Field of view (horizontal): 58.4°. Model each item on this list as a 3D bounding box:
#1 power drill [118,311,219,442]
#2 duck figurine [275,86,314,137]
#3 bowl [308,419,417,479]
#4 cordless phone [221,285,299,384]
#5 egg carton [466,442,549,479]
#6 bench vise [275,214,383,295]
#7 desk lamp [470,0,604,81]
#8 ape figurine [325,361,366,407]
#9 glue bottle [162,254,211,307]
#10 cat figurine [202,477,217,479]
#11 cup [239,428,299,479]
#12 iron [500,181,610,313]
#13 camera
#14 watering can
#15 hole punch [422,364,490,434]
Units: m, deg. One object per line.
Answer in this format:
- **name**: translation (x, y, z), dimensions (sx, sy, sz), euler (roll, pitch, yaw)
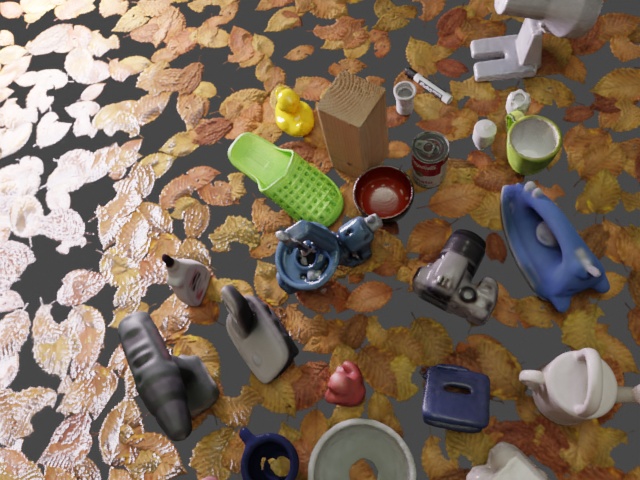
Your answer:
- **power drill**: translation (-0.239, 0.228, 0.930), dimensions (0.075, 0.209, 0.229), euler (-35, 68, -6)
- **duck figurine**: translation (-0.057, -0.267, 1.166), dimensions (0.077, 0.086, 0.104), euler (-32, 68, -5)
- **bowl**: translation (0.068, 0.370, 0.902), dimensions (0.167, 0.075, 0.167), euler (-3, 68, 7)
- **cordless phone**: translation (-0.112, 0.153, 0.954), dimensions (0.094, 0.185, 0.147), euler (-38, 68, -7)
- **egg carton**: translation (0.301, 0.389, 0.864), dimensions (0.107, 0.069, 0.150), euler (-42, 69, -9)
- **bench vise**: translation (0.001, -0.004, 0.981), dimensions (0.121, 0.220, 0.207), euler (42, 79, 21)
- **desk lamp**: translation (0.403, -0.409, 1.087), dimensions (0.203, 0.214, 0.118), euler (-5, 68, 6)
- **ape figurine**: translation (0.038, 0.240, 0.948), dimensions (0.078, 0.092, 0.076), euler (-37, 68, -7)
- **glue bottle**: translation (-0.244, 0.061, 1.016), dimensions (0.037, 0.173, 0.078), euler (9, 70, 12)
- **cat figurine**: translation (-0.151, 0.414, 0.893), dimensions (0.127, 0.118, 0.067), euler (7, 70, 11)
- **cup**: translation (-0.081, 0.351, 0.920), dimensions (0.092, 0.095, 0.117), euler (-44, 69, -10)
- **iron**: translation (0.388, -0.016, 0.973), dimensions (0.118, 0.141, 0.258), euler (-25, 67, -2)
- **camera**: translation (0.248, 0.055, 0.987), dimensions (0.143, 0.101, 0.137), euler (26, 74, 17)
- **watering can**: translation (0.393, 0.216, 0.852), dimensions (0.172, 0.194, 0.101), euler (-13, 67, 3)
- **hole punch**: translation (0.216, 0.251, 0.919), dimensions (0.108, 0.091, 0.101), euler (6, 70, 11)
